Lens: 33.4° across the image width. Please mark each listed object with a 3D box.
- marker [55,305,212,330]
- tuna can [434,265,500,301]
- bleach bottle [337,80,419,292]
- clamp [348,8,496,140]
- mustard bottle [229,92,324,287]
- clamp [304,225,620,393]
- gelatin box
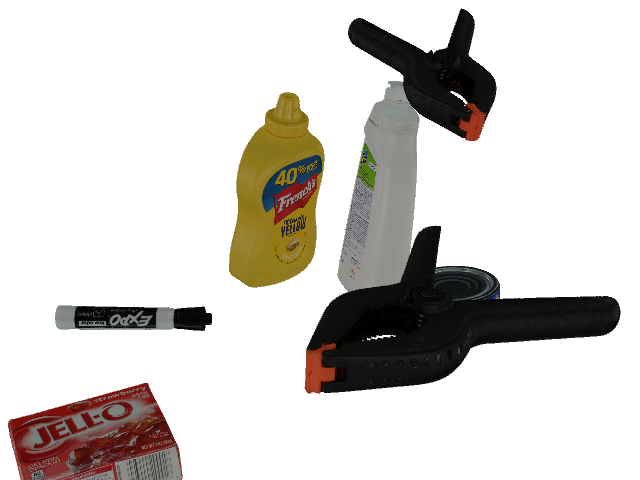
[{"bbox_3d":[-0.145,0.060,0.830,0.121,0.020,0.020,0,0,4],"label":"marker"},{"bbox_3d":[0.117,0.053,0.947,0.086,0.034,0.086,-4,21,1],"label":"tuna can"},{"bbox_3d":[0.076,-0.057,1.236,0.068,0.251,0.103,-1,22,-22],"label":"bleach bottle"},{"bbox_3d":[0.093,-0.149,0.929,0.120,0.039,0.171,-7,42,-5],"label":"clamp"},{"bbox_3d":[-0.039,-0.052,1.030,0.096,0.192,0.058,-23,42,-39],"label":"mustard bottle"},{"bbox_3d":[0.064,0.045,0.686,0.209,0.036,0.165,-16,29,-33],"label":"clamp"},{"bbox_3d":[-0.134,0.123,0.631,0.089,0.030,0.073,-13,26,-18],"label":"gelatin box"}]
